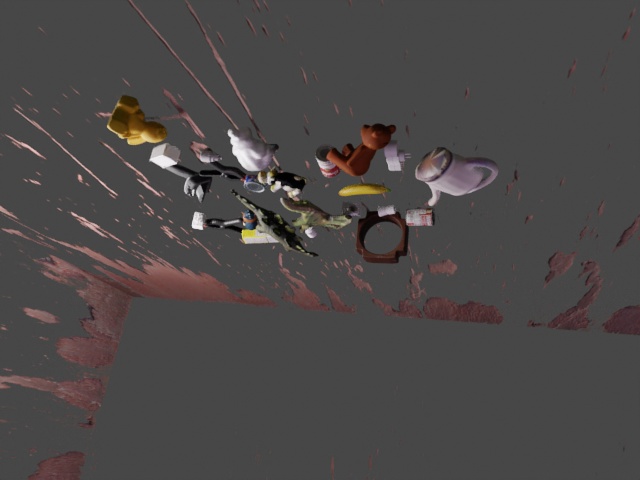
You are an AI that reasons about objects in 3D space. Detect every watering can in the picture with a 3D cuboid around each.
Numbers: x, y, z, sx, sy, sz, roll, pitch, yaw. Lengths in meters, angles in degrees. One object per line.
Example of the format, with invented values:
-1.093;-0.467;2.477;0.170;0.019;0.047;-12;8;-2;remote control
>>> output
0.403;-0.194;1.662;0.223;0.106;0.343;20;155;-24;watering can

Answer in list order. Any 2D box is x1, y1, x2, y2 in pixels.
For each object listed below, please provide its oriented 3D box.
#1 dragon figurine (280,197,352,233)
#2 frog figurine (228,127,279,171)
0.006;-0.101;2.005;0.243;0.123;0.407;1;171;11;dragon figurine
-0.225;-0.290;1.643;0.138;0.123;0.158;18;177;31;frog figurine
